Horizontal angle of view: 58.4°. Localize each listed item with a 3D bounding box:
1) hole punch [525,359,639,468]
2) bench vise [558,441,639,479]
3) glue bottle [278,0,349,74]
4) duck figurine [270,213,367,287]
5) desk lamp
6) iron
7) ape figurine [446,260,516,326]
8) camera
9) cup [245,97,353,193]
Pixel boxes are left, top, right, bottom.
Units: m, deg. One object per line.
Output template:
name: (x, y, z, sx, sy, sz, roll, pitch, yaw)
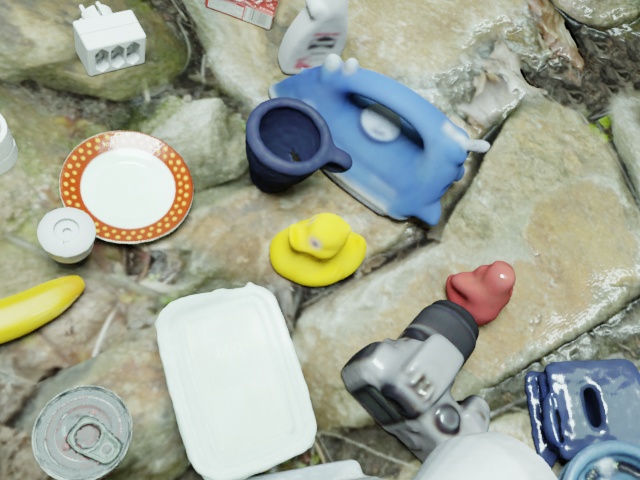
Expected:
hole punch: (0.290, 0.187, 0.621, 0.101, 0.091, 0.108, 5, 66, -17)
bench vise: (0.324, 0.239, 0.537, 0.208, 0.219, 0.121, -12, 72, -23)
glue bottle: (0.007, -0.259, 0.665, 0.078, 0.173, 0.037, -15, 73, -24)
duck figurine: (0.006, 0.002, 0.602, 0.105, 0.086, 0.077, 1, 68, -19)
desk lamp: (0.054, 0.227, 0.450, 0.204, 0.213, 0.118, -2, 68, -20)
iron: (0.062, -0.136, 0.650, 0.258, 0.141, 0.119, 34, 61, -3)
ape figurine: (0.187, 0.052, 0.642, 0.078, 0.092, 0.076, 20, 63, -10)
camera: (0.119, 0.134, 0.577, 0.143, 0.100, 0.137, 45, 61, 3)
cup: (-0.030, -0.088, 0.623, 0.118, 0.095, 0.092, 20, 63, -10)
